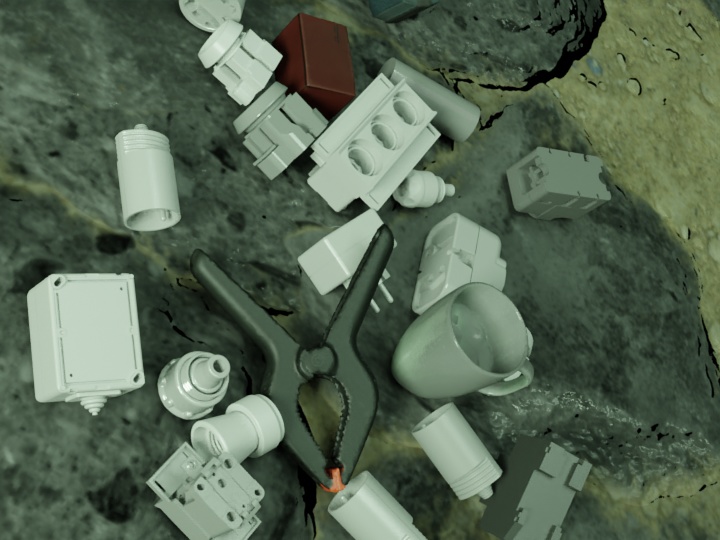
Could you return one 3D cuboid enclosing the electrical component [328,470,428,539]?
[{"bbox_3d":[0.018,0.199,0.832,0.081,0.043,0.043,47,50,-7],"label":"electrical component"}]

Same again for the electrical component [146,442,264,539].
[{"bbox_3d":[-0.104,0.160,0.754,0.081,0.064,0.042,48,51,-6],"label":"electrical component"}]

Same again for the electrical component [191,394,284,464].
[{"bbox_3d":[-0.090,0.121,0.794,0.055,0.045,0.045,-25,83,-40],"label":"electrical component"}]

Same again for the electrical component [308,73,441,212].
[{"bbox_3d":[0.009,-0.110,0.962,0.078,0.063,0.121,45,51,-8],"label":"electrical component"}]

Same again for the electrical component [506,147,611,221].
[{"bbox_3d":[0.197,-0.085,1.084,0.089,0.056,0.050,4,66,-33],"label":"electrical component"}]

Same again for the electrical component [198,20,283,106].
[{"bbox_3d":[-0.106,-0.182,0.931,0.055,0.048,0.066,40,51,-21],"label":"electrical component"}]

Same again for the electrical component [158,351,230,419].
[{"bbox_3d":[-0.116,0.079,0.785,0.048,0.062,0.048,15,60,-28],"label":"electrical component"}]

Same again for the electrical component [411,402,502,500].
[{"bbox_3d":[0.084,0.156,0.898,0.043,0.043,0.081,-36,91,-40],"label":"electrical component"}]

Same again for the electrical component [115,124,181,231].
[{"bbox_3d":[-0.166,-0.076,0.838,0.043,0.043,0.081,2,67,-34],"label":"electrical component"}]

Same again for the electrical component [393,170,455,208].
[{"bbox_3d":[0.062,-0.075,1.001,0.061,0.035,0.035,-1,69,-37],"label":"electrical component"}]

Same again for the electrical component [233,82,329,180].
[{"bbox_3d":[-0.071,-0.122,0.918,0.057,0.058,0.078,46,50,-10],"label":"electrical component"}]

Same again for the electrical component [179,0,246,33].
[{"bbox_3d":[-0.125,-0.244,0.942,0.055,0.055,0.047,28,51,-20],"label":"electrical component"}]

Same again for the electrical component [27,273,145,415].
[{"bbox_3d":[-0.193,0.055,0.750,0.062,0.061,0.096,0,76,-35],"label":"electrical component"}]

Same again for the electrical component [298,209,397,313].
[{"bbox_3d":[0.000,0.000,0.913,0.066,0.047,0.076,-34,89,-40],"label":"electrical component"}]

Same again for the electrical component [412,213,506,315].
[{"bbox_3d":[0.091,0.005,0.969,0.059,0.054,0.095,28,55,-21],"label":"electrical component"}]

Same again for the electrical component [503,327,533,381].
[{"bbox_3d":[0.124,0.074,0.964,0.066,0.048,0.055,46,58,-8],"label":"electrical component"}]
